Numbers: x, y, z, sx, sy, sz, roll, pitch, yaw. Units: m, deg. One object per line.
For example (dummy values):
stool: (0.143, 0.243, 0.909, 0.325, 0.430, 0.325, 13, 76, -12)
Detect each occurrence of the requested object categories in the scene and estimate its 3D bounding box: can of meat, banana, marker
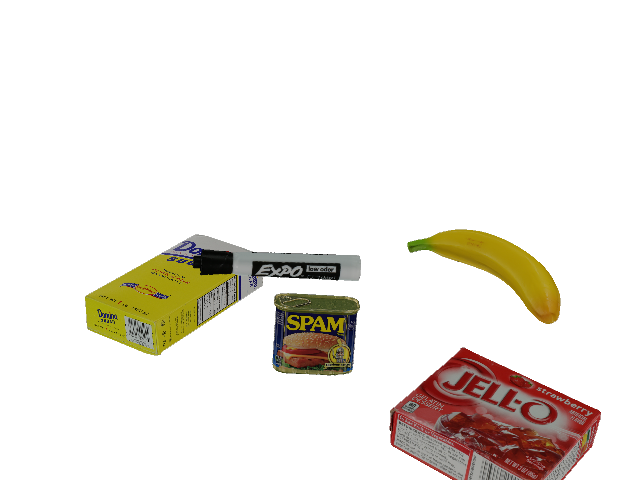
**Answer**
can of meat: (-0.007, 0.112, 1.274, 0.102, 0.084, 0.057, 3, 14, -3)
banana: (0.174, 0.029, 1.049, 0.069, 0.037, 0.198, -37, 37, -22)
marker: (-0.031, 0.018, 0.772, 0.121, 0.020, 0.020, 3, 0, -8)

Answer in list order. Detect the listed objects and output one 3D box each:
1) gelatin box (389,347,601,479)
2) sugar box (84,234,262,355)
gelatin box: (0.093, 0.100, 0.573, 0.089, 0.030, 0.073, 25, 37, 30)
sugar box: (-0.146, 0.051, 1.092, 0.093, 0.048, 0.175, 17, 33, 28)
